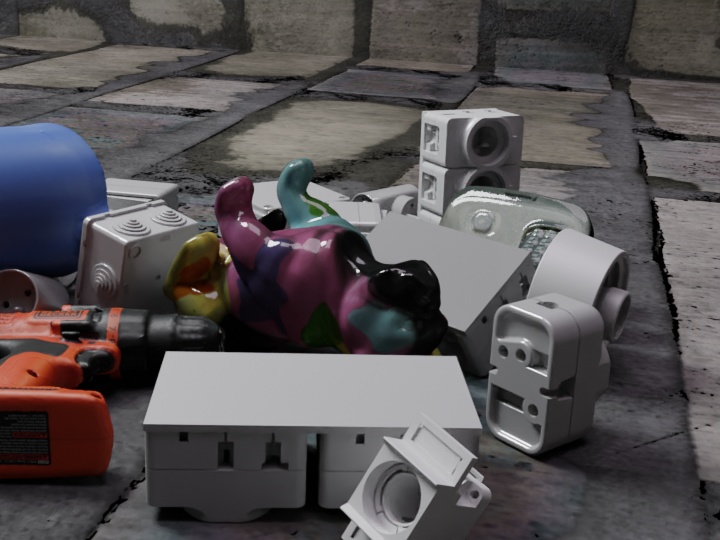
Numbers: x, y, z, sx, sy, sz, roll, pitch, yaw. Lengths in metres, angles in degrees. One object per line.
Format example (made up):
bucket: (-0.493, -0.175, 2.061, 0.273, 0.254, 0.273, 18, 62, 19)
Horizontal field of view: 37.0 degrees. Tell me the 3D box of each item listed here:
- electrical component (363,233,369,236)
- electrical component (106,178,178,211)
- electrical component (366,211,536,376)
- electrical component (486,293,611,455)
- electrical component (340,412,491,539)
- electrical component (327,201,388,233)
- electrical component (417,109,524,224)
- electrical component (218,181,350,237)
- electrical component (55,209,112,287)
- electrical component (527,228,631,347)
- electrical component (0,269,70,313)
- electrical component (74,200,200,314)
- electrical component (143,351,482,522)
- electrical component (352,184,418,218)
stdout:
electrical component: (0.000, 0.000, 0.969, 0.058, 0.057, 0.078, 0, 18, -8)
electrical component: (-0.241, -0.057, 1.106, 0.096, 0.061, 0.061, 6, 18, 10)
electrical component: (0.062, 0.019, 0.869, 0.150, 0.061, 0.089, 19, 57, 42)
electrical component: (0.125, 0.067, 0.711, 0.059, 0.095, 0.054, -11, 22, -38)
electrical component: (0.032, 0.121, 0.565, 0.064, 0.081, 0.042, 22, 12, -49)
electrical component: (-0.003, -0.030, 1.054, 0.061, 0.061, 0.096, 2, 18, -2)
electrical component: (0.113, -0.085, 1.097, 0.089, 0.150, 0.062, -6, 18, -25)
electrical component: (-0.079, -0.054, 1.130, 0.109, 0.056, 0.109, -9, 21, -33)
electrical component: (-0.289, -0.026, 1.016, 0.074, 0.052, 0.138, 6, 17, 12)
electrical component: (0.174, 0.028, 0.831, 0.060, 0.108, 0.108, 19, 23, 26)
electrical component: (-0.275, 0.032, 0.837, 0.079, 0.043, 0.077, -28, -5, 0)
electrical component: (-0.181, -0.002, 0.877, 0.048, 0.099, 0.100, 26, 27, 28)
electrical component: (-0.029, 0.098, 0.648, 0.186, 0.060, 0.105, 1, 18, -3)
electrical component: (0.044, -0.067, 1.208, 0.077, 0.043, 0.079, -15, 24, -43)
